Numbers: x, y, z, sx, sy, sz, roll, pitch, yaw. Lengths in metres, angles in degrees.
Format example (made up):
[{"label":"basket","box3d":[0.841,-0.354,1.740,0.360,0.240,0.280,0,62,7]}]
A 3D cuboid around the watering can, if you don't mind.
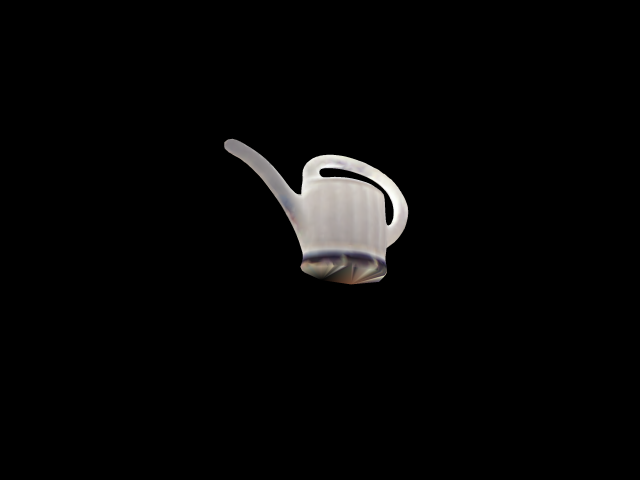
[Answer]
[{"label":"watering can","box3d":[0.003,-0.043,0.850,0.347,0.228,0.102,9,-22,-26]}]
